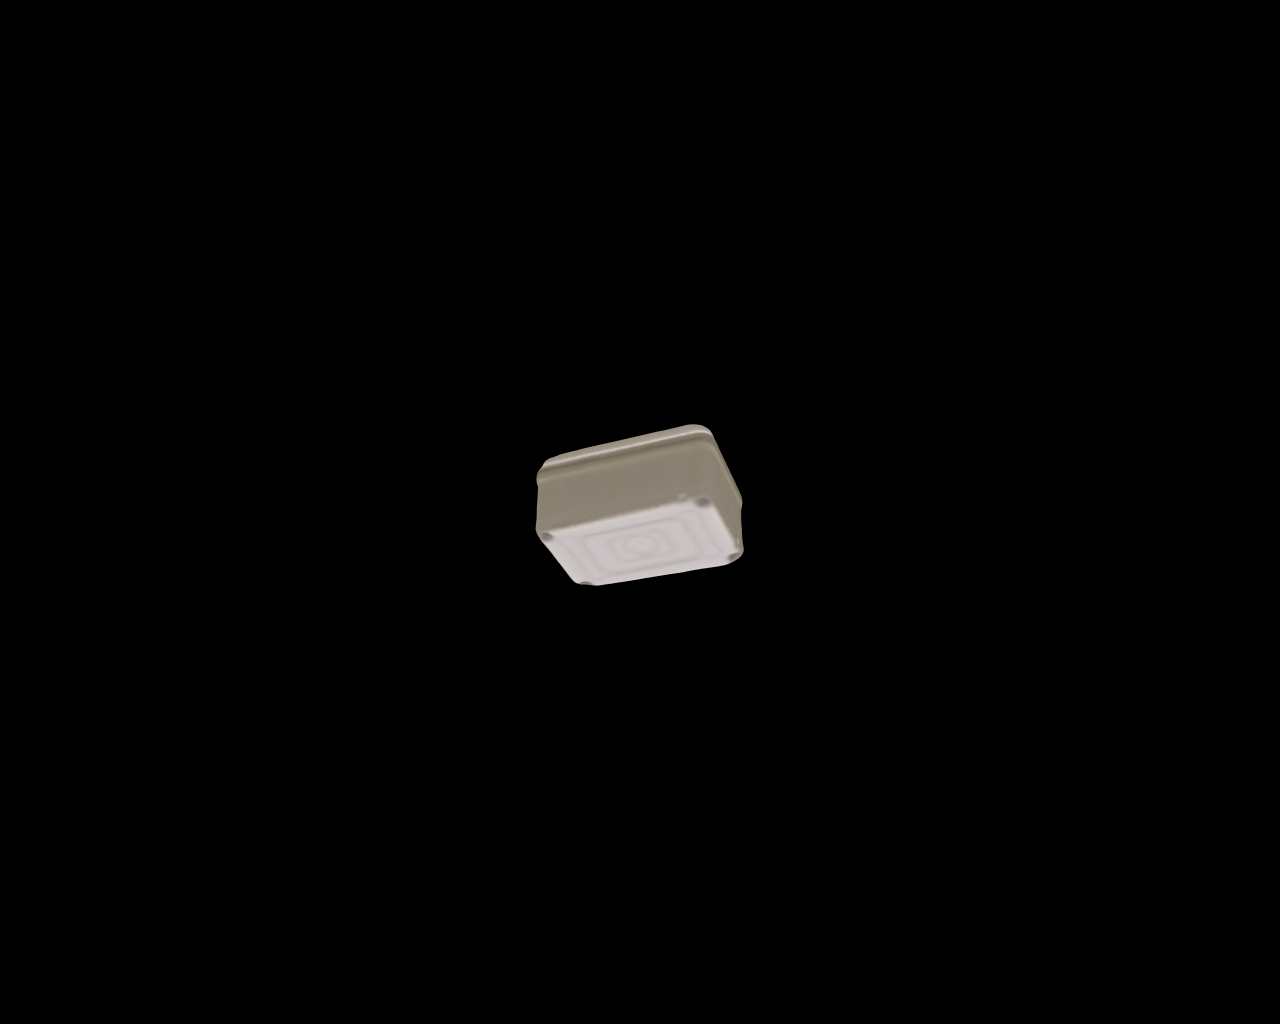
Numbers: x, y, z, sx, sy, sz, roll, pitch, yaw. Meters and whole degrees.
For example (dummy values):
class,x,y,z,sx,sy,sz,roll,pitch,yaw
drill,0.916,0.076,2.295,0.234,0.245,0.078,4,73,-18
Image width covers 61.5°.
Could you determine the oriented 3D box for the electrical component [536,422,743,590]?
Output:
class,x,y,z,sx,sy,sz,roll,pitch,yaw
electrical component,0.001,-0.003,0.650,0.113,0.057,0.078,-11,-35,16
